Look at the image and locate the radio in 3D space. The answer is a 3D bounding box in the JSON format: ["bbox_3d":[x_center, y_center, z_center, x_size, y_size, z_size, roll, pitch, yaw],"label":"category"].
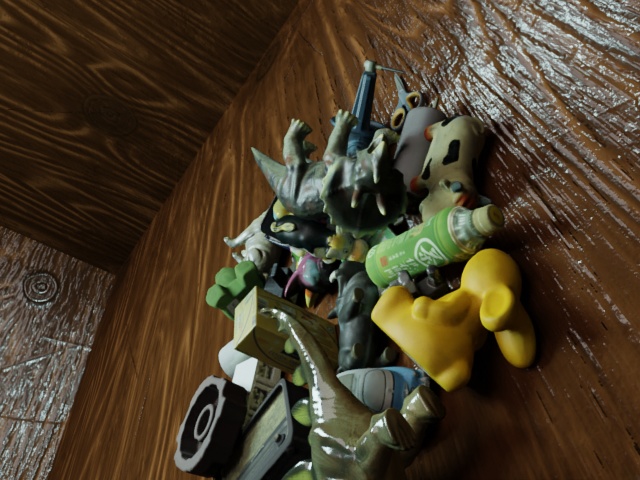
[{"bbox_3d":[-0.084,0.349,0.852,0.229,0.073,0.131,-56,23,16],"label":"radio"}]

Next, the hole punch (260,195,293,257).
[{"bbox_3d":[-0.062,-0.035,1.192,0.142,0.116,0.092,-62,-3,-14],"label":"hole punch"}]

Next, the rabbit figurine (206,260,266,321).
[{"bbox_3d":[-0.161,0.107,1.151,0.121,0.159,0.170,-51,28,-5],"label":"rabbit figurine"}]

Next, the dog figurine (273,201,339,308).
[{"bbox_3d":[-0.030,0.017,1.051,0.192,0.108,0.219,3,69,37],"label":"dog figurine"}]

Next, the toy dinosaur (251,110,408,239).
[{"bbox_3d":[-0.001,-0.097,0.884,0.405,0.131,0.192,-4,65,49],"label":"toy dinosaur"}]

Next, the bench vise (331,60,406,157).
[{"bbox_3d":[0.078,-0.225,1.053,0.224,0.129,0.240,-60,-17,-65],"label":"bench vise"}]

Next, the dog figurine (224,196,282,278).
[{"bbox_3d":[-0.107,-0.004,1.268,0.190,0.121,0.172,-40,61,4],"label":"dog figurine"}]

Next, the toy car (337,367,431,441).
[{"bbox_3d":[0.063,0.212,0.687,0.161,0.103,0.109,-35,36,47],"label":"toy car"}]

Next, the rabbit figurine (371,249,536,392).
[{"bbox_3d":[0.168,0.079,0.618,0.173,0.121,0.162,-44,24,-9],"label":"rabbit figurine"}]

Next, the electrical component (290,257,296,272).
[{"bbox_3d":[-0.054,0.073,1.154,0.063,0.021,0.094,-55,26,13],"label":"electrical component"}]

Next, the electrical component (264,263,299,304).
[{"bbox_3d":[-0.082,0.093,1.070,0.048,0.119,0.075,-5,56,25],"label":"electrical component"}]

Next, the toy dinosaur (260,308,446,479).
[{"bbox_3d":[0.044,0.241,0.573,0.198,0.105,0.472,-44,52,30],"label":"toy dinosaur"}]

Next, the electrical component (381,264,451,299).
[{"bbox_3d":[0.130,0.073,0.713,0.078,0.102,0.045,-40,51,2],"label":"electrical component"}]

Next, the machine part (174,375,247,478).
[{"bbox_3d":[-0.191,0.325,0.944,0.179,0.056,0.179,-46,26,30],"label":"machine part"}]

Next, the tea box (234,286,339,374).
[{"bbox_3d":[-0.054,0.158,0.885,0.068,0.169,0.098,-47,26,24],"label":"tea box"}]

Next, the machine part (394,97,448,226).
[{"bbox_3d":[0.161,-0.132,0.894,0.079,0.079,0.243,-15,52,58],"label":"machine part"}]

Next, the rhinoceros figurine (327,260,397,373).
[{"bbox_3d":[0.060,0.117,0.815,0.112,0.073,0.190,129,146,-54],"label":"rhinoceros figurine"}]

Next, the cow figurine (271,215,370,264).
[{"bbox_3d":[0.000,-0.004,0.919,0.168,0.098,0.068,12,78,37],"label":"cow figurine"}]

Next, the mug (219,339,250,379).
[{"bbox_3d":[-0.140,0.222,1.108,0.107,0.080,0.110,-38,16,20],"label":"mug"}]

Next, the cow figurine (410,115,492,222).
[{"bbox_3d":[0.196,-0.097,0.787,0.127,0.085,0.195,-26,41,61],"label":"cow figurine"}]
